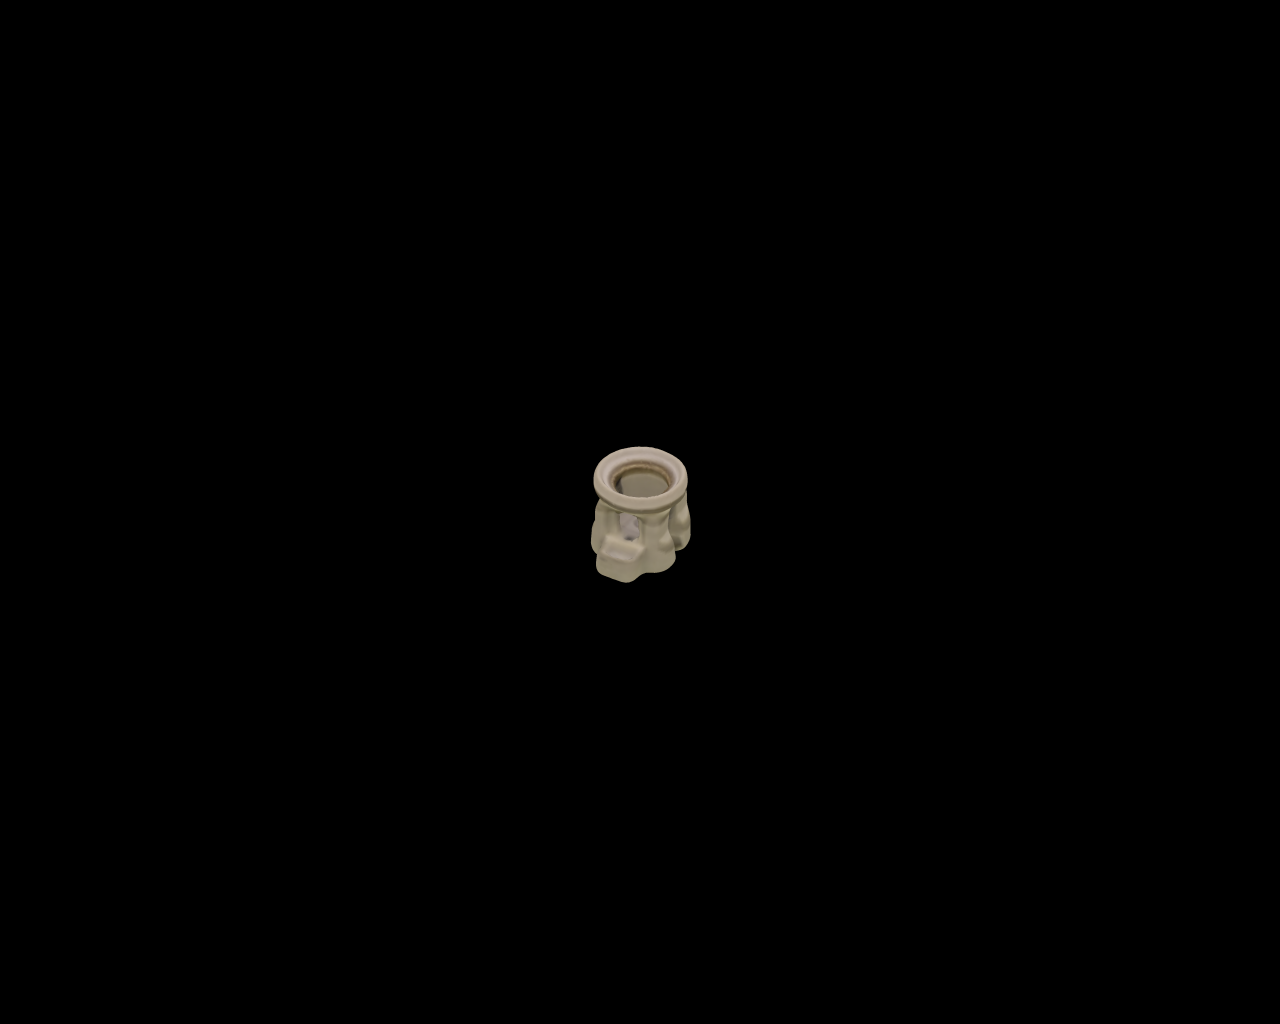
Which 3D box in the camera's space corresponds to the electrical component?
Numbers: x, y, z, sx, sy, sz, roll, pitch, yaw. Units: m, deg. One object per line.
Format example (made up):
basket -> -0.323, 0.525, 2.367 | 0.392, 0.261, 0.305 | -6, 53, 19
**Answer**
electrical component -> 0.001, -0.003, 0.650 | 0.058, 0.056, 0.078 | 17, 42, 21
